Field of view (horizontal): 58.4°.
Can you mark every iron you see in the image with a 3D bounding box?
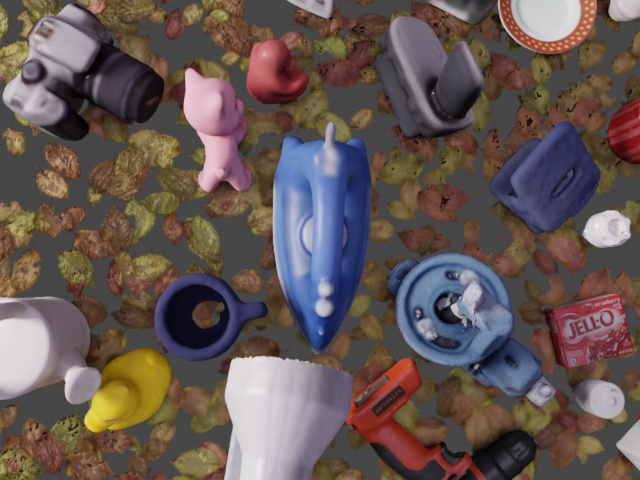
[{"bbox_3d":[0.006,0.002,0.632,0.118,0.141,0.258,1,85,-4],"label":"iron"}]

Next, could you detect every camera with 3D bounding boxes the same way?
[{"bbox_3d":[-0.261,-0.179,0.651,0.137,0.100,0.143,28,83,-1],"label":"camera"}]

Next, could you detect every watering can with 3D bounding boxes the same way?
[{"bbox_3d":[-0.304,0.108,0.574,0.173,0.194,0.101,3,84,-3],"label":"watering can"}]

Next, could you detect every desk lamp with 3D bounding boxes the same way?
[{"bbox_3d":[-0.041,0.211,0.573,0.118,0.213,0.203,9,84,-3],"label":"desk lamp"}]

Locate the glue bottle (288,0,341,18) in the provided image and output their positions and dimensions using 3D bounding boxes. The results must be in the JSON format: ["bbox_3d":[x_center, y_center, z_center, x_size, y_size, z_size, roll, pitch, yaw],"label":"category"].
[{"bbox_3d":[-0.007,-0.316,0.645,0.078,0.173,0.037,26,83,-1],"label":"glue bottle"}]

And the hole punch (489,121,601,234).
[{"bbox_3d":[0.278,-0.073,0.684,0.101,0.091,0.109,42,83,1],"label":"hole punch"}]

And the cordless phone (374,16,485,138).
[{"bbox_3d":[0.132,-0.199,0.638,0.094,0.185,0.147,-27,87,-6],"label":"cordless phone"}]

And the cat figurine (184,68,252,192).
[{"bbox_3d":[-0.116,-0.125,0.648,0.067,0.117,0.128,-7,85,-4],"label":"cat figurine"}]

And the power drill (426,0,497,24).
[{"bbox_3d":[0.191,-0.335,0.643,0.229,0.208,0.076,26,83,-1],"label":"power drill"}]

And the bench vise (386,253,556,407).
[{"bbox_3d":[0.176,0.087,0.597,0.207,0.219,0.121,25,83,-1],"label":"bench vise"}]

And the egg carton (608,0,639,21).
[{"bbox_3d":[0.407,-0.357,0.731,0.107,0.069,0.150,-17,86,-5],"label":"egg carton"}]

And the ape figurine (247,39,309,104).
[{"bbox_3d":[-0.053,-0.203,0.672,0.076,0.092,0.078,-32,87,-6],"label":"ape figurine"}]

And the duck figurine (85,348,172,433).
[{"bbox_3d":[-0.214,0.168,0.629,0.077,0.086,0.104,43,83,1],"label":"duck figurine"}]

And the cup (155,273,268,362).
[{"bbox_3d":[-0.116,0.083,0.640,0.118,0.095,0.092,-7,85,-4],"label":"cup"}]
